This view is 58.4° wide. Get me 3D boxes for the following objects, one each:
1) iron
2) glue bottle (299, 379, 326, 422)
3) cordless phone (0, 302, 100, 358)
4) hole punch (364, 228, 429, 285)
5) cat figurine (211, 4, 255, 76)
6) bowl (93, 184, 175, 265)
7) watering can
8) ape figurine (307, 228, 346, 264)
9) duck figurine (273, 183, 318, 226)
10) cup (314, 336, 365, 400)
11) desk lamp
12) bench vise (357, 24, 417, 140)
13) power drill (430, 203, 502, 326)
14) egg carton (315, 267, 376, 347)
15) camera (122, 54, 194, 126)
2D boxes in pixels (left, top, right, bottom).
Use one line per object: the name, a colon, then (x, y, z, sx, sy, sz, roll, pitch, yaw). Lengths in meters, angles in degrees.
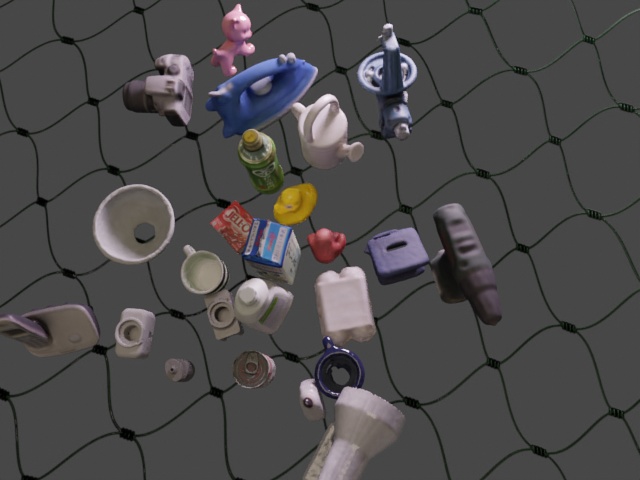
iron: (-0.119, -0.330, 1.206, 0.258, 0.141, 0.118, -33, 76, -5)
glue bottle: (-0.017, 0.289, 1.029, 0.037, 0.173, 0.078, -16, 75, -1)
cordless phone: (-0.515, 0.163, 1.079, 0.147, 0.185, 0.094, -15, 75, -1)
hole punch: (0.149, 0.027, 1.129, 0.108, 0.091, 0.101, -18, 76, -1)
cat figurine: (-0.193, -0.442, 1.250, 0.067, 0.118, 0.128, 34, 80, 11)
bowl: (-0.371, -0.025, 1.176, 0.167, 0.075, 0.167, -1, 76, 3)
watering can: (0.013, -0.220, 1.145, 0.172, 0.194, 0.101, 19, 78, 8)
ape figurine: (0.010, 0.004, 1.141, 0.077, 0.092, 0.076, 20, 78, 8)
duck figurine: (-0.052, -0.082, 1.169, 0.104, 0.086, 0.077, -39, 77, -7)
cup: (0.032, 0.241, 1.079, 0.091, 0.095, 0.117, -22, 76, -3)
desk lamp: (0.054, 0.361, 0.986, 0.118, 0.213, 0.203, 27, 79, 9)
bench vise: (0.154, -0.316, 1.148, 0.121, 0.220, 0.207, -30, 76, -4)
power drill: (0.263, 0.056, 1.055, 0.075, 0.208, 0.229, -17, 76, -1)
egg carton: (0.047, 0.130, 1.119, 0.107, 0.069, 0.150, -11, 76, 0)
camera: (-0.352, -0.329, 1.238, 0.136, 0.101, 0.143, 2, 76, 3)
